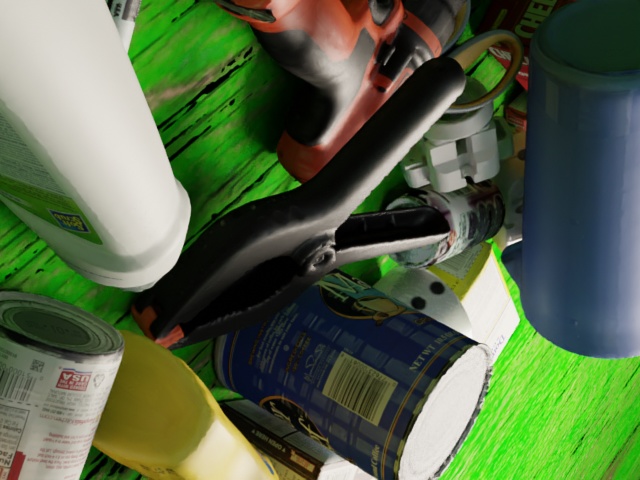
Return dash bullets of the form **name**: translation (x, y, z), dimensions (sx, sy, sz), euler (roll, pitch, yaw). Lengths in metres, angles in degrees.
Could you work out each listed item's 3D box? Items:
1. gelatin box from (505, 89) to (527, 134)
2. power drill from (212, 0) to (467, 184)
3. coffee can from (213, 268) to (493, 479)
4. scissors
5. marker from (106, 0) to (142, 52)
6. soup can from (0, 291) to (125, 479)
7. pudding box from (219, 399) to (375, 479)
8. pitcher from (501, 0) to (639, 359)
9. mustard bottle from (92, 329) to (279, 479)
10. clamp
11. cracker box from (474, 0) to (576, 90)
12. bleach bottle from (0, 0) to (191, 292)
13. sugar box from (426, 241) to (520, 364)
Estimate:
- **gelatin box**: translation (0.191, -0.104, 0.906), dimensions (0.089, 0.030, 0.073), euler (-44, 145, -28)
- **power drill**: translation (0.020, -0.133, 0.563), dimensions (0.184, 0.057, 0.187), euler (-58, 152, -9)
- **coffee can**: translation (0.020, 0.079, 0.657), dimensions (0.102, 0.140, 0.103), euler (-39, 144, -37)
- **scissors**: translation (0.037, -0.091, 0.660), dimensions (0.201, 0.016, 0.096), euler (-29, 103, -14)
- **marker**: translation (-0.073, -0.138, 0.445), dimensions (0.020, 0.020, 0.121), euler (-5, 118, -58)
- **soup can**: translation (-0.135, 0.082, 0.478), dimensions (0.068, 0.069, 0.102), euler (5, 109, -60)
- **pudding box**: translation (-0.010, 0.138, 0.713), dimensions (0.113, 0.090, 0.039), euler (7, 106, -60)
- **pitcher**: translation (0.212, -0.040, 0.738), dimensions (0.149, 0.145, 0.243), euler (-17, 133, -6)
- **mustard bottle**: translation (-0.070, 0.119, 0.588), dimensions (0.058, 0.096, 0.191), euler (-55, 151, -18)
- **clamp**: translation (-0.004, 0.001, 0.595), dimensions (0.210, 0.036, 0.164), euler (-34, 153, -7)
- **cracker box**: translation (0.229, -0.170, 0.825), dimensions (0.213, 0.072, 0.164), euler (32, 85, -49)
- **bleach bottle**: translation (-0.110, -0.050, 0.396), dimensions (0.068, 0.103, 0.251), euler (-56, 158, -20)
- **sugar box**: translation (0.123, 0.068, 0.924), dimensions (0.093, 0.048, 0.176), euler (-56, 155, -12)
